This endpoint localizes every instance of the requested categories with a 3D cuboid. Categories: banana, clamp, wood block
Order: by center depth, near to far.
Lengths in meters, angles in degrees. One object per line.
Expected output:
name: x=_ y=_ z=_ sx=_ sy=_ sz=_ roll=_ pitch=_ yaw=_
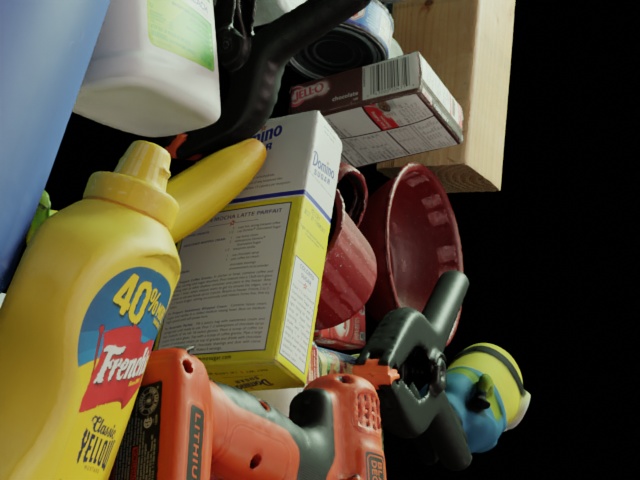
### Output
banana: x=-0.099 y=-0.014 z=0.603 sx=0.037 sy=0.070 sz=0.197 roll=51 pitch=32 yaw=9
clamp: x=-0.039 y=-0.118 z=0.660 sx=0.039 sy=0.120 sz=0.171 roll=5 pitch=113 yaw=-52
clamp: x=0.078 y=0.110 z=0.808 sx=0.209 sy=0.036 sz=0.164 roll=-4 pitch=90 yaw=-66
wood block: x=0.119 y=-0.154 z=0.986 sx=0.090 sy=0.091 sz=0.206 roll=25 pitch=69 yaw=-57

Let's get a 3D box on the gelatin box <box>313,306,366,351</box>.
gelatin box: x=0.006 y=0.037 z=0.819 sx=0.073 sy=0.030 sz=0.089 roll=20 pitch=65 yaw=-58

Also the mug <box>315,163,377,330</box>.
mug: x=-0.005 y=0.001 z=0.737 sx=0.117 sy=0.093 sz=0.081 roll=-58 pitch=144 yaw=-14

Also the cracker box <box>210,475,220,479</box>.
cracker box: x=-0.077 y=0.211 z=0.578 sx=0.213 sy=0.072 sz=0.164 roll=59 pitch=35 yaw=-37

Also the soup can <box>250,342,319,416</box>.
soup can: x=-0.033 y=0.117 z=0.686 sx=0.068 sy=0.069 sz=0.102 roll=20 pitch=65 yaw=-58

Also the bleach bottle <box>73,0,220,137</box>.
bleach bottle: x=-0.109 y=-0.194 z=0.635 sx=0.102 sy=0.068 sz=0.251 roll=18 pitch=65 yaw=-60

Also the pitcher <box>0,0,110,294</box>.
pitcher: x=-0.157 y=-0.095 z=0.469 sx=0.149 sy=0.145 sz=0.243 roll=31 pitch=59 yaw=-40

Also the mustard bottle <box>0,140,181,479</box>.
mustard bottle: x=-0.102 y=0.047 z=0.444 sx=0.096 sy=0.058 sz=0.191 roll=60 pitch=45 yaw=-68

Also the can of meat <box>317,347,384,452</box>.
can of meat: x=0.000 y=0.127 z=0.759 sx=0.083 sy=0.058 sz=0.102 roll=23 pitch=63 yaw=-55

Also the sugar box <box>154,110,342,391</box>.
sugar box: x=-0.043 y=0.007 z=0.670 sx=0.048 sy=0.093 sz=0.176 roll=49 pitch=43 yaw=-46

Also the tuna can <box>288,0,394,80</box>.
tuna can: x=0.013 y=-0.155 z=0.821 sx=0.086 sy=0.086 sz=0.033 roll=43 pitch=49 yaw=-49

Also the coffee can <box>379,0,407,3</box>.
coffee can: x=0.049 y=-0.286 z=0.905 sx=0.140 sy=0.103 sz=0.102 roll=46 pitch=45 yaw=-47

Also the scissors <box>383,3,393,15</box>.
scissors: x=0.068 y=-0.196 z=1.007 sx=0.201 sy=0.016 sz=0.096 roll=-53 pitch=128 yaw=-52

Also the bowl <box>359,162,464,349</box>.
bowl: x=0.068 y=0.017 z=0.911 sx=0.161 sy=0.055 sz=0.162 roll=24 pitch=63 yaw=-58

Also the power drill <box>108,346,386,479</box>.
power drill: x=-0.028 y=0.141 z=0.532 sx=0.187 sy=0.057 sz=0.184 roll=30 pitch=48 yaw=-47

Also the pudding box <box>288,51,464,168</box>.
pudding box: x=0.044 y=-0.098 z=0.837 sx=0.090 sy=0.114 sz=0.039 roll=38 pitch=49 yaw=-53
